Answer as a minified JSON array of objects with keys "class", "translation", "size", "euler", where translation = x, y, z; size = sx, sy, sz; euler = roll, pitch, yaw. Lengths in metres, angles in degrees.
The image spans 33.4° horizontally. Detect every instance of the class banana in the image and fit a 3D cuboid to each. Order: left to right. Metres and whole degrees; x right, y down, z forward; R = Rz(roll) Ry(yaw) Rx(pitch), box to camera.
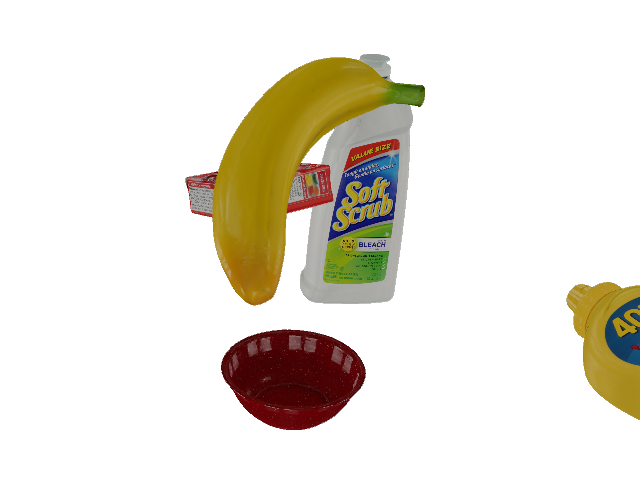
[{"class":"banana","translation":[-0.012,-0.046,0.544],"size":[0.070,0.037,0.197],"euler":[20,46,18]}]

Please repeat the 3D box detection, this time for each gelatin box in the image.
[{"class":"gelatin box","translation":[-0.045,-0.037,0.766],"size":[0.073,0.030,0.089],"euler":[-15,14,-30]}]

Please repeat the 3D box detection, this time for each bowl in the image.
[{"class":"bowl","translation":[-0.031,0.164,1.200],"size":[0.162,0.055,0.162],"euler":[3,26,-1]}]

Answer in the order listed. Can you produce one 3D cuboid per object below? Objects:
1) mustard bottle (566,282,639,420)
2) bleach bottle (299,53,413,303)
[{"class":"mustard bottle","translation":[0.214,0.075,0.633],"size":[0.096,0.058,0.192],"euler":[-20,32,-21]},{"class":"bleach bottle","translation":[0.037,-0.061,1.069],"size":[0.102,0.251,0.068],"euler":[0,25,-7]}]
